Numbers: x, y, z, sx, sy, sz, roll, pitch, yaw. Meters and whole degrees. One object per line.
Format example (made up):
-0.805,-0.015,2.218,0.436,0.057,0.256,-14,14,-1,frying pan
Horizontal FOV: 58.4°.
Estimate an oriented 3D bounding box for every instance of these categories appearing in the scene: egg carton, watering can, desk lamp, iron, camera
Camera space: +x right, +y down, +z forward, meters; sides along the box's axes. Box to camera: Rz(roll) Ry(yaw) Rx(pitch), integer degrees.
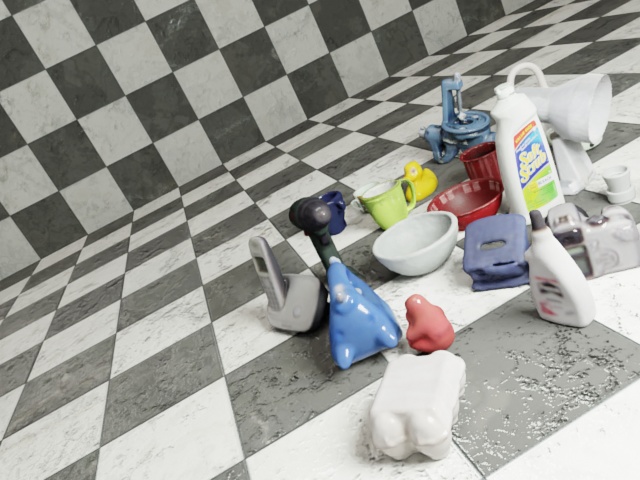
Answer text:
0.124,0.202,0.715,0.107,0.069,0.150,-14,24,30,egg carton
0.496,-0.316,1.323,0.101,0.194,0.172,-37,23,-25,watering can
0.447,-0.195,1.070,0.202,0.214,0.118,-1,33,48,desk lamp
0.047,0.096,0.953,0.118,0.142,0.258,-25,21,4,iron
0.394,-0.015,0.867,0.143,0.101,0.137,-17,23,23,camera

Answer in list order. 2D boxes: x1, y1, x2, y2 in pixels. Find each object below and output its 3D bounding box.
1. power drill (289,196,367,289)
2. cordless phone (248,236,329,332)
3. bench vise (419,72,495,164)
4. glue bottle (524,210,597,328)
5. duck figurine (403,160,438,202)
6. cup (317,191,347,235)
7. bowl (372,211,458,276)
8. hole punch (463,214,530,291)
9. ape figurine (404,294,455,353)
0.010,0.004,1.118,0.076,0.209,0.229,-30,21,-10,power drill
-0.065,0.078,1.066,0.147,0.185,0.094,-2,32,47,cordless phone
0.329,-0.305,1.458,0.206,0.220,0.122,-13,25,31,bench vise
0.304,0.035,0.753,0.037,0.173,0.077,-38,24,-28,glue bottle
0.237,-0.153,1.396,0.077,0.086,0.105,-3,31,46,duck figurine
0.036,-0.061,1.402,0.092,0.095,0.117,-39,24,-29,cup
0.187,0.017,1.069,0.167,0.075,0.167,-23,21,10,bowl
0.288,0.019,0.924,0.108,0.091,0.101,-12,25,33,hole punch
0.154,0.118,0.846,0.078,0.092,0.076,-33,22,-18,ape figurine
